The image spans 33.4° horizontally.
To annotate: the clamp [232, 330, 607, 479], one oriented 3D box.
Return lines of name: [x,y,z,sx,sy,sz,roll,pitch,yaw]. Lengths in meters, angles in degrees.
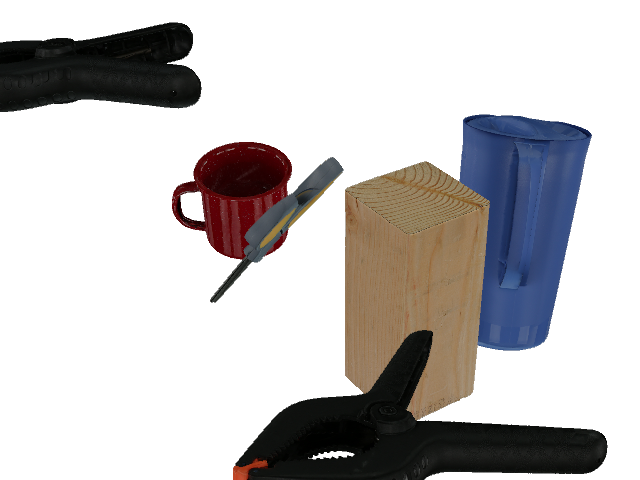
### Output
clamp: [0.036,0.109,0.624,0.209,0.036,0.165,-10,24,-27]

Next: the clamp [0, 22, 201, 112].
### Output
clamp: [-0.154,-0.109,0.664,0.171,0.039,0.120,0,21,0]

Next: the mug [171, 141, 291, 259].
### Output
mug: [-0.085,-0.035,1.030,0.117,0.081,0.093,-6,40,-5]

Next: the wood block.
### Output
wood block: [0.082,0.048,0.943,0.090,0.206,0.091,-20,38,-27]

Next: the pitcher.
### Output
pitcher: [0.204,-0.007,1.137,0.148,0.243,0.145,-9,21,-39]

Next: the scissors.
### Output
scissors: [-0.054,0.009,0.811,0.202,0.016,0.096,-45,-5,34]
